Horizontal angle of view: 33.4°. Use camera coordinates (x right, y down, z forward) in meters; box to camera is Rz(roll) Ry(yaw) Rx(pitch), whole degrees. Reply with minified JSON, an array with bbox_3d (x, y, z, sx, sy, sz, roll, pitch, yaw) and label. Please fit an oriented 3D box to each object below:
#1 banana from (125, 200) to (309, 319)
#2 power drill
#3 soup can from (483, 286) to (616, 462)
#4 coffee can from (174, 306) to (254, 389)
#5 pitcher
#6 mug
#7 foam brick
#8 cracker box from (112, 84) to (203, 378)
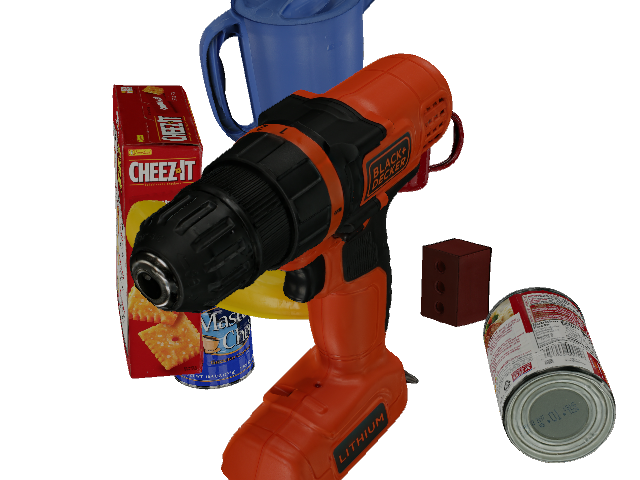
[{"bbox_3d":[-0.076,0.007,0.685,0.069,0.037,0.198,-15,29,-30],"label":"banana"},{"bbox_3d":[-0.007,0.029,0.464,0.057,0.188,0.184,25,42,28],"label":"power drill"},{"bbox_3d":[0.141,0.082,0.666,0.068,0.068,0.102,0,25,2],"label":"soup can"},{"bbox_3d":[-0.135,0.094,1.294,0.103,0.140,0.103,-2,24,1],"label":"coffee can"},{"bbox_3d":[-0.025,-0.149,1.120,0.149,0.243,0.144,10,40,19],"label":"pitcher"},{"bbox_3d":[0.068,-0.089,0.939,0.117,0.081,0.093,1,14,-9],"label":"mug"},{"bbox_3d":[0.139,0.043,1.095,0.051,0.078,0.053,-14,20,-40],"label":"foam brick"},{"bbox_3d":[-0.143,-0.012,0.940,0.072,0.214,0.164,-2,26,-13],"label":"cracker box"}]
